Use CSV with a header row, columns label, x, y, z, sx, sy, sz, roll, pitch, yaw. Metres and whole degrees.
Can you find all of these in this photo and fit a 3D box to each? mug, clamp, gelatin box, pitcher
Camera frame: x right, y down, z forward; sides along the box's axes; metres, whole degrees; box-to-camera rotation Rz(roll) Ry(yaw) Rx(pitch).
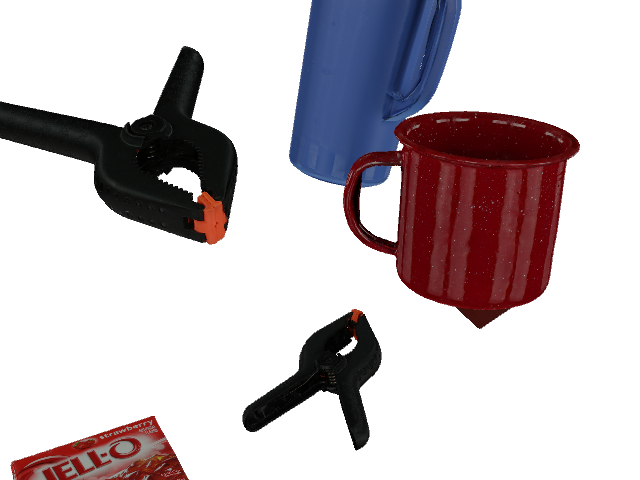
label,x,y,z,sx,sy,sz,roll,pitch,yaw
mug,0.070,-0.017,0.554,0.117,0.081,0.093,3,22,1
clamp,0.017,0.130,0.998,0.120,0.039,0.171,16,45,25
gelatin box,-0.124,0.141,0.605,0.089,0.030,0.073,-15,28,-20
clamp,-0.110,-0.069,0.723,0.164,0.036,0.210,-28,45,-27
pitcher,0.049,-0.179,1.078,0.145,0.243,0.149,12,18,-1

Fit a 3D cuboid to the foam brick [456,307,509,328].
label,x,y,z,sx,sy,sz,roll,pitch,yaw
foam brick,0.114,0.017,0.805,0.051,0.078,0.053,-38,21,22
